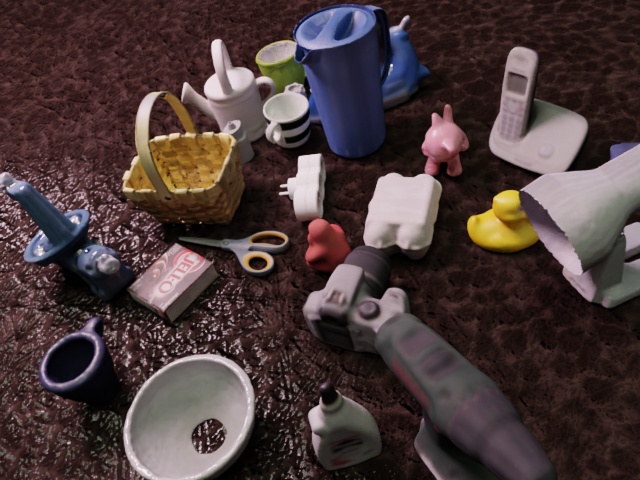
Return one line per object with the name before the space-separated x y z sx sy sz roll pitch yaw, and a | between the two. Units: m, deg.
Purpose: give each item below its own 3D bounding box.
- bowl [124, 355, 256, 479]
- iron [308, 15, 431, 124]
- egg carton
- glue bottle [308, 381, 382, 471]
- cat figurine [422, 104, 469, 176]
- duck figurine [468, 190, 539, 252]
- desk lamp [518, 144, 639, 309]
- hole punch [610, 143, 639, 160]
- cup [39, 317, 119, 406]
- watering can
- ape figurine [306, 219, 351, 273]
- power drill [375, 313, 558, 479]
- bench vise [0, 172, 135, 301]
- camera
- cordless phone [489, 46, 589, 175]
bowl | -0.151 0.232 0.713 0.167 0.075 0.167 -8 48 9
iron | 0.075 -0.325 1.099 0.258 0.142 0.118 -23 47 -6
egg carton | 0.128 -0.040 0.881 0.107 0.069 0.150 4 51 18
glue bottle | 0.021 0.200 0.627 0.078 0.173 0.037 -21 47 -3
cat figurine | 0.204 -0.167 0.939 0.067 0.118 0.128 4 51 19
duck figurine | 0.266 -0.034 0.826 0.104 0.086 0.077 -3 49 13
desk lamp | 0.351 -0.018 0.701 0.203 0.214 0.117 -23 47 -5
hole punch | 0.477 -0.111 0.833 0.108 0.091 0.101 3 50 18
cup | -0.318 0.176 0.795 0.091 0.095 0.118 0 49 15
watering can | -0.177 -0.285 1.097 0.173 0.194 0.100 -27 48 -9
ape figurine | 0.008 0.003 0.860 0.078 0.092 0.076 -36 50 -16
power drill | 0.142 0.187 0.581 0.076 0.209 0.229 -31 49 -12
bench vise | -0.393 -0.015 0.900 0.207 0.220 0.121 5 51 20
camera | 0.063 0.072 0.778 0.142 0.101 0.137 11 53 24
cordless phone | 0.339 -0.198 0.883 0.147 0.185 0.094 29 62 34
